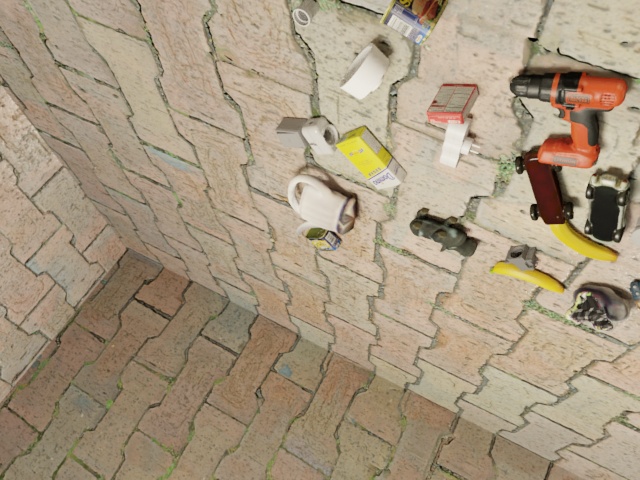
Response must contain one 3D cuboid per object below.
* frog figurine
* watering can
[{"bbox_3d":[0.715,0.175,1.306,0.159,0.124,0.136,6,164,-40],"label":"frog figurine"},{"bbox_3d":[0.005,-0.081,1.602,0.225,0.106,0.340,24,153,14],"label":"watering can"}]
